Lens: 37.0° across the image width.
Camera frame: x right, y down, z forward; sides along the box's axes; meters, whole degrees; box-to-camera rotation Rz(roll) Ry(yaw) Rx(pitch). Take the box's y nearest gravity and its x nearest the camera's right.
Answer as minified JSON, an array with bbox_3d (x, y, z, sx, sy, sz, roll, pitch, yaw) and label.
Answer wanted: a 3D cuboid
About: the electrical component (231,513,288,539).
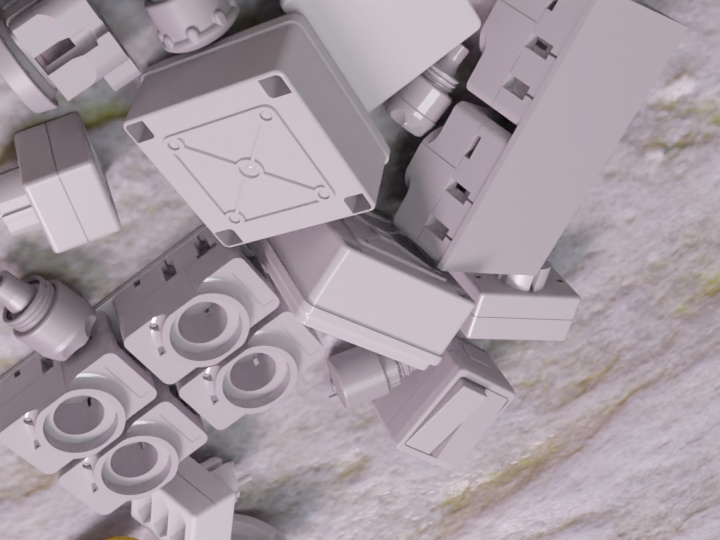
[{"bbox_3d":[-0.101,0.241,0.796,0.108,0.108,0.060,-4,129,-21],"label":"electrical component"}]

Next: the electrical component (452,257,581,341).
[{"bbox_3d":[0.113,0.006,0.766,0.083,0.047,0.075,3,119,-24],"label":"electrical component"}]

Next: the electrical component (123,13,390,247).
[{"bbox_3d":[-0.056,-0.075,0.606,0.109,0.056,0.108,-13,134,27],"label":"electrical component"}]

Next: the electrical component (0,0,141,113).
[{"bbox_3d":[-0.161,-0.119,0.561,0.057,0.058,0.078,-35,128,-1],"label":"electrical component"}]

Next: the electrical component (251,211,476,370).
[{"bbox_3d":[0.000,0.000,0.675,0.109,0.108,0.056,23,108,-33],"label":"electrical component"}]

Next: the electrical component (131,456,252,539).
[{"bbox_3d":[-0.112,0.158,0.765,0.077,0.066,0.047,-25,134,-44],"label":"electrical component"}]

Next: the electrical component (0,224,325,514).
[{"bbox_3d":[-0.128,0.067,0.695,0.186,0.060,0.105,-37,128,3],"label":"electrical component"}]

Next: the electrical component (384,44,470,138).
[{"bbox_3d":[0.044,-0.114,0.665,0.035,0.035,0.061,30,105,-35],"label":"electrical component"}]

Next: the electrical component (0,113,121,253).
[{"bbox_3d":[-0.181,-0.043,0.597,0.077,0.065,0.047,-21,127,-8],"label":"electrical component"}]

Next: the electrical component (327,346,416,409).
[{"bbox_3d":[0.013,0.070,0.770,0.078,0.040,0.040,-21,127,-9],"label":"electrical component"}]

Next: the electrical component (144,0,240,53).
[{"bbox_3d":[-0.097,-0.151,0.576,0.048,0.048,0.062,-31,121,-1],"label":"electrical component"}]

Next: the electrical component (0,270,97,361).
[{"bbox_3d":[-0.195,0.024,0.650,0.043,0.043,0.062,-43,126,8],"label":"electrical component"}]

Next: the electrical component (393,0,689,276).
[{"bbox_3d":[0.107,-0.091,0.669,0.105,0.060,0.186,3,123,-49],"label":"electrical component"}]

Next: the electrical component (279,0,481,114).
[{"bbox_3d":[0.007,-0.153,0.614,0.100,0.048,0.099,-37,128,4],"label":"electrical component"}]

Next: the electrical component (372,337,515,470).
[{"bbox_3d":[0.059,0.103,0.798,0.062,0.061,0.096,28,108,-34],"label":"electrical component"}]
